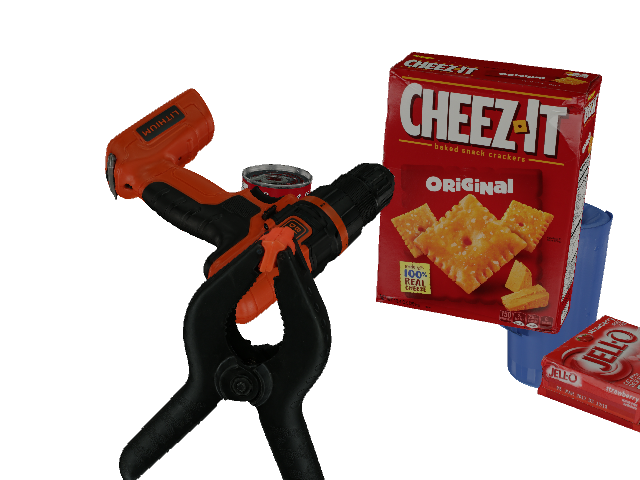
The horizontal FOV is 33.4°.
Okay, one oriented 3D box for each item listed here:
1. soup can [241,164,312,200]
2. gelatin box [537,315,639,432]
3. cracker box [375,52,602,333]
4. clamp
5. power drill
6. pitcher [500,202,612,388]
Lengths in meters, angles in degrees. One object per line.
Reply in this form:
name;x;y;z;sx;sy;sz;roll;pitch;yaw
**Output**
soup can;-0.046;-0.016;1.040;0.068;0.102;0.068;5;20;-2
gelatin box;0.193;0.083;0.682;0.073;0.030;0.089;20;27;37
cracker box;0.136;-0.039;0.899;0.164;0.214;0.072;11;25;19
clamp;-0.049;0.075;0.575;0.120;0.171;0.039;4;15;1
power drill;-0.059;-0.041;0.828;0.188;0.057;0.184;36;56;24
pitcher;0.299;0.072;1.409;0.149;0.243;0.145;5;21;13
